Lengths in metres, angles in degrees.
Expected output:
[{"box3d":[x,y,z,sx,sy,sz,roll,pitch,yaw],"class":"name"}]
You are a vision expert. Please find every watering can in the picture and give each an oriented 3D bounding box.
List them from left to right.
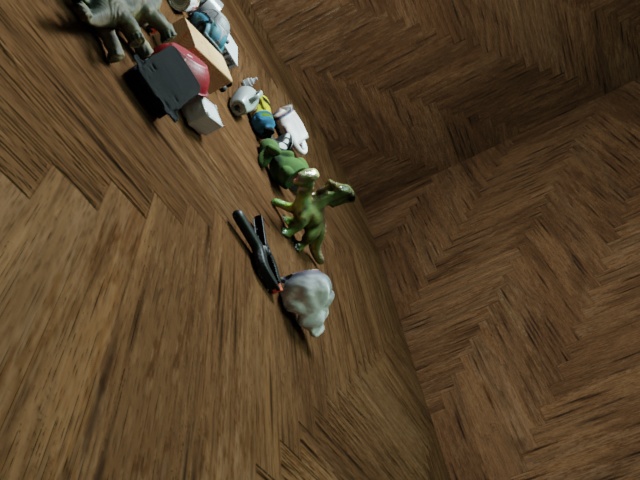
[{"box3d":[-0.116,-0.484,2.241,0.222,0.103,0.354,60,13,-18],"class":"watering can"}]

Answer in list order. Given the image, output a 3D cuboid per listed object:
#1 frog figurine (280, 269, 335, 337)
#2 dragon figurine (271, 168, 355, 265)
[{"box3d":[-0.026,0.157,1.257,0.137,0.121,0.161,0,70,-42],"class":"frog figurine"},{"box3d":[0.005,-0.080,1.599,0.403,0.242,0.125,49,14,-49],"class":"dragon figurine"}]
